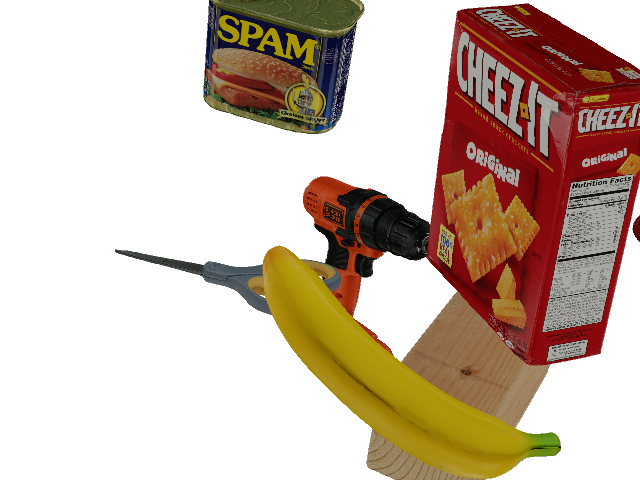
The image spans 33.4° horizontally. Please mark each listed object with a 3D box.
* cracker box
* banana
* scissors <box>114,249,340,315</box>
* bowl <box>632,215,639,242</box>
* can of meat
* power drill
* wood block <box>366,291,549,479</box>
[{"bbox_3d":[0.148,-0.042,0.772,0.072,0.214,0.164,-9,33,-20],"label":"cracker box"},{"bbox_3d":[0.031,0.070,0.571,0.198,0.037,0.069,36,21,18],"label":"banana"},{"bbox_3d":[-0.069,0.023,0.895,0.202,0.016,0.096,19,29,34],"label":"scissors"},{"bbox_3d":[0.417,0.016,1.148,0.162,0.055,0.162,-1,25,0],"label":"bowl"},{"bbox_3d":[-0.028,-0.126,0.716,0.102,0.084,0.057,18,40,10],"label":"can of meat"},{"bbox_3d":[0.045,0.041,1.075,0.057,0.188,0.185,-8,22,-33],"label":"power drill"},{"bbox_3d":[0.127,0.116,0.896,0.091,0.090,0.205,21,34,20],"label":"wood block"}]
